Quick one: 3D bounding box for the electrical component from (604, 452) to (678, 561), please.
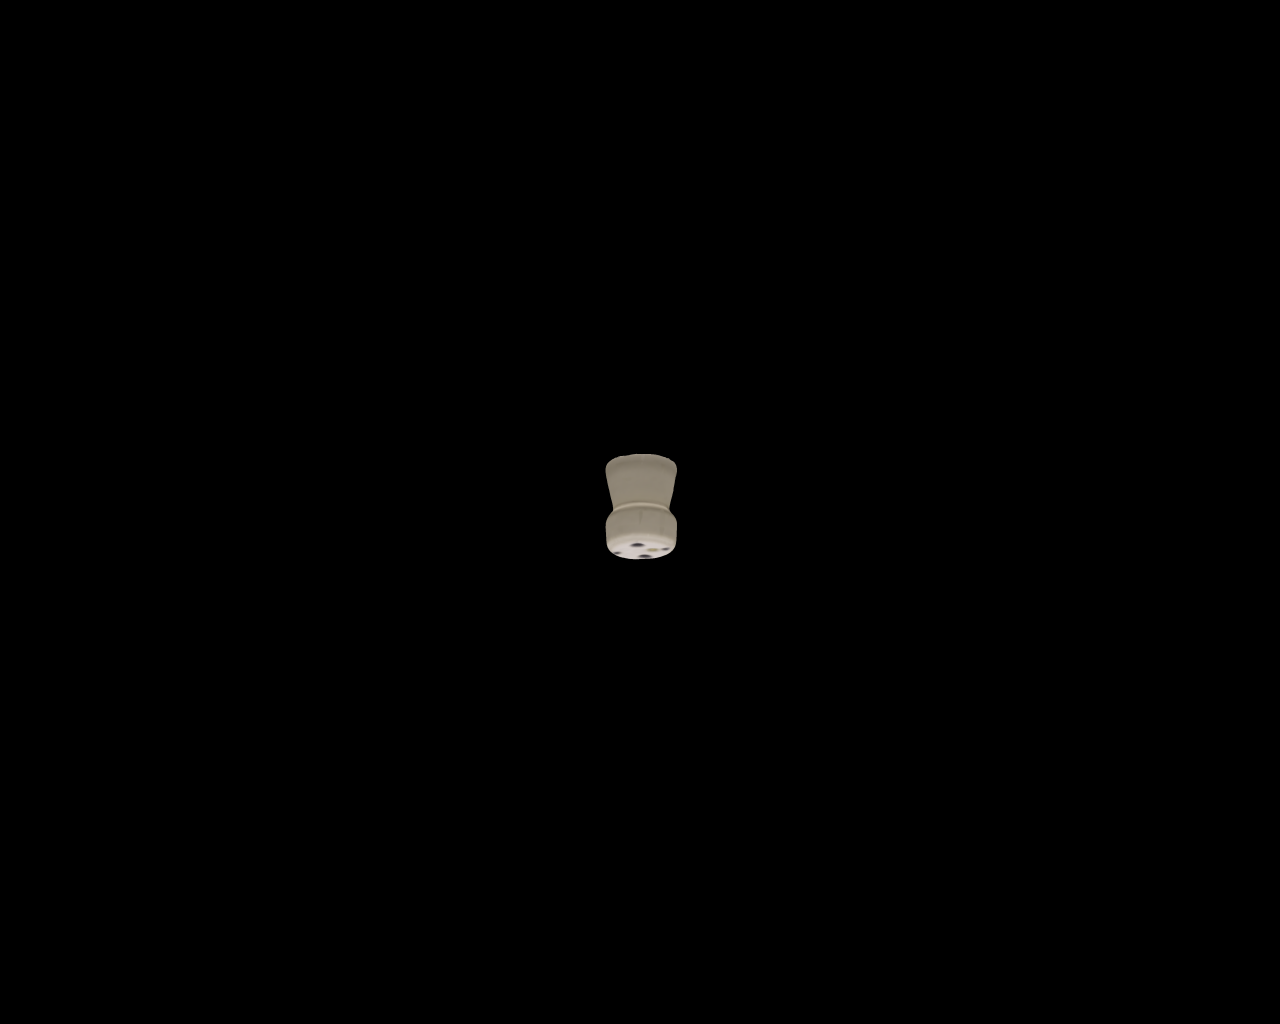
[{"bbox_3d":[0.001,-0.003,0.650,0.045,0.055,0.044,0,-20,0],"label":"electrical component"}]
